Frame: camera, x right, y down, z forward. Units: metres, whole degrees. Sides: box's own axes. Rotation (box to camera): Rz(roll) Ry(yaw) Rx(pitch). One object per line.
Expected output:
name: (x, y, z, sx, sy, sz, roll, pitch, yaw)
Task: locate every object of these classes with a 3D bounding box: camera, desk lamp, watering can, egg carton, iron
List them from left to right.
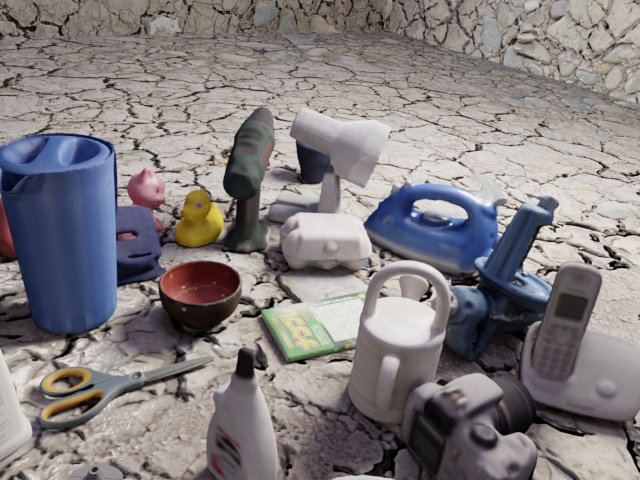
egg carton: (0.009, 0.003, 0.960, 0.150, 0.069, 0.107, 1, 29, -10)
desk lamp: (0.016, -0.129, 1.051, 0.203, 0.214, 0.118, 10, 29, 6)
watering can: (0.092, 0.104, 0.667, 0.101, 0.194, 0.172, 2, 29, -7)
iron: (0.197, -0.041, 1.003, 0.257, 0.141, 0.119, 17, 31, 19)
camera: (0.180, 0.199, 0.612, 0.137, 0.101, 0.142, -13, 34, -31)

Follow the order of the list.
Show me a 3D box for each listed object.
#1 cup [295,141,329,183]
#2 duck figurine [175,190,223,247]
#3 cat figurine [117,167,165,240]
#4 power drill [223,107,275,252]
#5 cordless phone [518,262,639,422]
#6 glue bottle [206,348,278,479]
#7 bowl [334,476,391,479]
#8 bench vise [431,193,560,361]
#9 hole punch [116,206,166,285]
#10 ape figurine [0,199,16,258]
cup: (0.002, -0.170, 1.244, 0.117, 0.095, 0.092, 16, 30, 17)
duck figurine: (-0.208, -0.047, 0.988, 0.077, 0.086, 0.105, 16, 30, 17)
cat figurine: (-0.309, -0.067, 0.972, 0.067, 0.118, 0.128, 18, 31, 20)
power drill: (-0.117, -0.098, 0.972, 0.075, 0.208, 0.229, 6, 29, -1)
cordless phone: (0.330, 0.121, 0.695, 0.147, 0.185, 0.094, 11, 29, 8)
glue bottle: (-0.073, 0.169, 0.538, 0.077, 0.173, 0.037, 25, 34, 30)
bowl: (0.041, 0.282, 0.461, 0.167, 0.075, 0.167, 5, 29, -3)
bench vise: (0.251, 0.052, 0.767, 0.121, 0.220, 0.208, 27, 35, 33)
hole punch: (-0.297, 0.007, 0.869, 0.109, 0.091, 0.100, -9, 33, -26)
ape figurine: (-0.474, -0.024, 0.887, 0.078, 0.092, 0.076, 3, 29, -6)
